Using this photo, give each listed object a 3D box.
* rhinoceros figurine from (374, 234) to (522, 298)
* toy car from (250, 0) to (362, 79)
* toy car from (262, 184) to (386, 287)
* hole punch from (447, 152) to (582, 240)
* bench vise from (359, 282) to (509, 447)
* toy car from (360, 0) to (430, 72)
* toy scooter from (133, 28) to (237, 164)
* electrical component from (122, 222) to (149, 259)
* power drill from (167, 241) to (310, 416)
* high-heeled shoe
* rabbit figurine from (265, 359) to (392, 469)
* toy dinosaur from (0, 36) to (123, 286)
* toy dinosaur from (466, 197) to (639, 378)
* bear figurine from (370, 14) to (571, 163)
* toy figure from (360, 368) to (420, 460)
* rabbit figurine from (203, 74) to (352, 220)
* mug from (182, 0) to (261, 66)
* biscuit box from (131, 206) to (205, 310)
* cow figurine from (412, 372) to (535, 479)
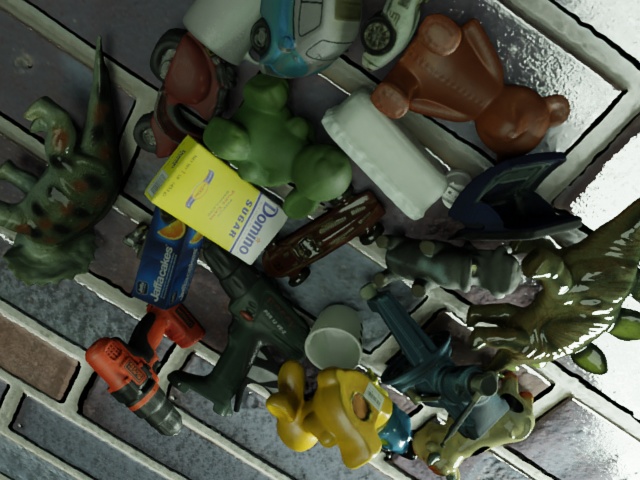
[{"bbox_3d":[0.156,0.034,0.681,0.191,0.112,0.073,8,94,47],"label":"rhinoceros figurine"},{"bbox_3d":[-0.003,-0.249,0.575,0.103,0.109,0.161,27,119,35],"label":"toy car"},{"bbox_3d":[-0.002,-0.002,0.758,0.202,0.053,0.089,-29,105,27],"label":"toy car"},{"bbox_3d":[0.220,-0.047,0.623,0.116,0.142,0.092,-7,97,58],"label":"hole punch"},{"bbox_3d":[0.140,0.157,0.743,0.129,0.223,0.240,-36,88,-8],"label":"bench vise"},{"bbox_3d":[0.099,-0.272,0.569,0.056,0.073,0.201,27,121,-1],"label":"toy car"},{"bbox_3d":[-0.158,-0.168,0.691,0.135,0.075,0.183,28,124,-3],"label":"toy scooter"},{"bbox_3d":[-0.253,0.013,0.831,0.102,0.045,0.078,39,119,-9],"label":"electrical component"},{"bbox_3d":[-0.137,0.142,0.811,0.232,0.207,0.086,40,164,-16],"label":"power drill"},{"bbox_3d":[-0.038,0.238,0.906,0.249,0.086,0.145,14,91,-13],"label":"high-heeled shoe"},{"bbox_3d":[-0.007,0.257,0.779,0.162,0.122,0.173,41,130,-15],"label":"rabbit figurine"},{"bbox_3d":[-0.361,-0.076,0.774,0.192,0.131,0.405,39,117,-23],"label":"toy dinosaur"},{"bbox_3d":[0.335,0.056,0.681,0.199,0.105,0.470,20,129,-5],"label":"toy dinosaur"},{"bbox_3d":[0.171,-0.151,0.590,0.196,0.132,0.120,40,124,-3],"label":"bear figurine"},{"bbox_3d":[0.085,0.290,0.881,0.180,0.082,0.089,44,117,-14],"label":"toy figure"},{"bbox_3d":[-0.035,-0.090,0.652,0.170,0.121,0.159,34,160,29],"label":"rabbit figurine"},{"bbox_3d":[-0.087,-0.262,0.619,0.109,0.081,0.107,39,111,-4],"label":"mug"},{"bbox_3d":[-0.202,-0.005,0.757,0.063,0.059,0.202,21,101,13],"label":"biscuit box"},{"bbox_3d":[0.231,0.293,0.819,0.195,0.127,0.085,-30,105,24],"label":"cow figurine"}]
